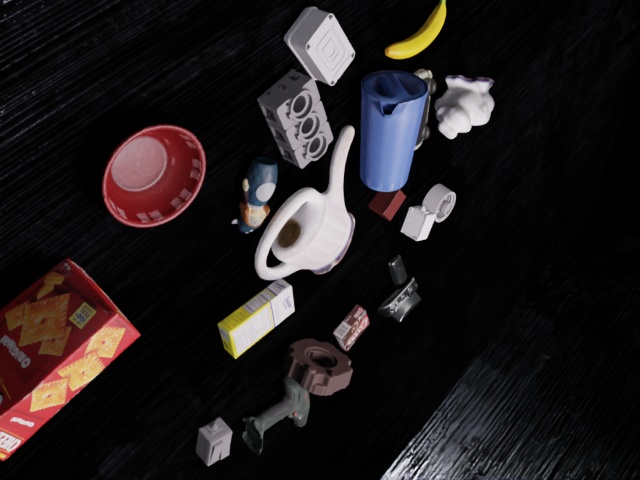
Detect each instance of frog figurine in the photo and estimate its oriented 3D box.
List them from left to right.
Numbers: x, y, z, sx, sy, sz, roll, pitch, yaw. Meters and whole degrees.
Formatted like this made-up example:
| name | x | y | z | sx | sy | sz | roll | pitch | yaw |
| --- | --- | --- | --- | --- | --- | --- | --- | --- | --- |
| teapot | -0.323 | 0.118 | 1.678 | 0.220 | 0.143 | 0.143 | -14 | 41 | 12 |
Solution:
| name | x | y | z | sx | sy | sz | roll | pitch | yaw |
| --- | --- | --- | --- | --- | --- | --- | --- | --- | --- |
| frog figurine | 0.346 | -0.311 | 1.258 | 0.121 | 0.137 | 0.161 | 90 | 17 | -80 |

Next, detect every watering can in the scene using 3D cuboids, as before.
| name | x | y | z | sx | sy | sz | roll | pitch | yaw |
| --- | --- | --- | --- | --- | --- | --- | --- | --- | --- |
| watering can | 0.003 | -0.053 | 1.057 | 0.346 | 0.105 | 0.222 | -54 | 148 | 5 |
